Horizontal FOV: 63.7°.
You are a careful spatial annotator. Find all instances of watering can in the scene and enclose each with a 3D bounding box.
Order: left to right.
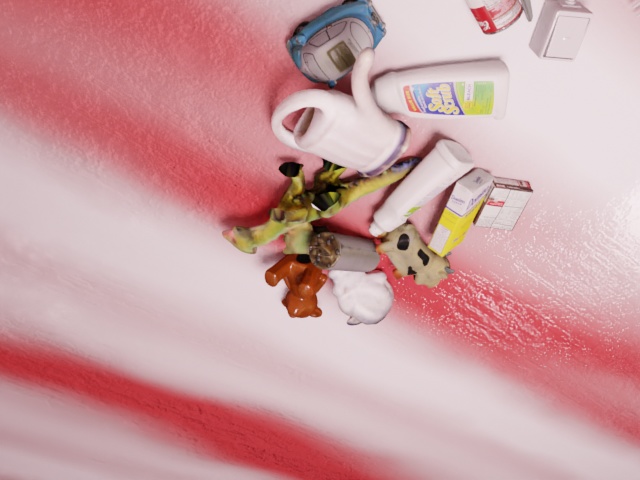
[{"bbox_3d":[0.055,-0.192,0.843,0.223,0.105,0.345,19,166,-25],"label":"watering can"}]

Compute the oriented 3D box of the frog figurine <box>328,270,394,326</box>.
[{"bbox_3d":[0.096,0.112,1.181,0.138,0.124,0.156,-33,122,-17],"label":"frog figurine"}]

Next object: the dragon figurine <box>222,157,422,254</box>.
[{"bbox_3d":[0.003,-0.053,1.059,0.411,0.125,0.237,-11,151,-11],"label":"dragon figurine"}]
